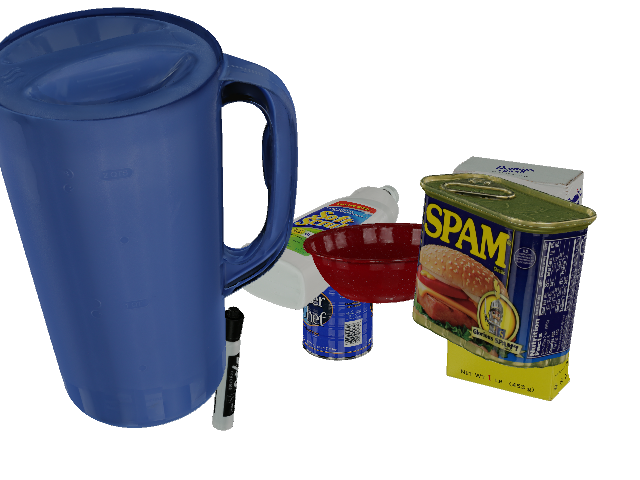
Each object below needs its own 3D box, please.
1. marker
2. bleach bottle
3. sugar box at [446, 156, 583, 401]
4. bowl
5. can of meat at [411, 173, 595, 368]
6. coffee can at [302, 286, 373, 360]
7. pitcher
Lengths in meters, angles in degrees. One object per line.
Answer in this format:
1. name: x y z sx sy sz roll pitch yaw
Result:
1. marker: -0.081 0.112 0.929 0.020 0.121 0.020 6 27 -3
2. bleach bottle: 0.013 -0.008 1.306 0.103 0.068 0.250 20 37 29
3. sugar box: 0.148 0.029 0.826 0.093 0.176 0.048 10 24 30
4. bowl: 0.064 0.025 1.087 0.162 0.055 0.162 -3 13 1
5. can of meat: 0.097 0.015 0.592 0.057 0.084 0.102 -7 20 -33
6. coffee can: 0.025 0.084 1.514 0.103 0.140 0.103 0 22 0
7. pitcher: -0.107 -0.006 0.642 0.149 0.243 0.144 28 46 34
